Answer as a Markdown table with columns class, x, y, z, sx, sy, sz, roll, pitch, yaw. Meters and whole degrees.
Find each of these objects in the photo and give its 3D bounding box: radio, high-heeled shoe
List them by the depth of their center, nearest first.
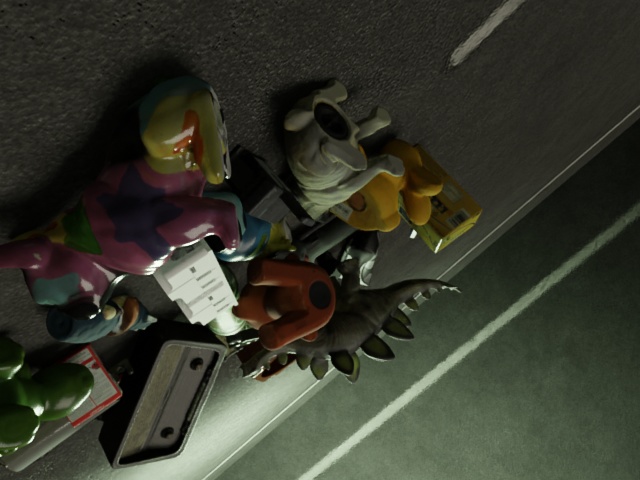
| class | x | y | z | sx | sy | sz | roll | pitch | yaw |
| --- | --- | --- | --- | --- | --- | --- | --- | --- | --- |
| radio | -0.250 | 0.244 | 0.862 | 0.131 | 0.073 | 0.229 | 15 | 103 | -46 |
| high-heeled shoe | 0.093 | 0.027 | 1.212 | 0.249 | 0.086 | 0.145 | -20 | 128 | -86 |

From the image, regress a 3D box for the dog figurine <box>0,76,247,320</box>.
| class | x | y | z | sx | sy | sz | roll | pitch | yaw |
| --- | --- | --- | --- | --- | --- | --- | --- | --- | --- |
| dog figurine | -0.181 | -0.032 | 0.467 | 0.219 | 0.191 | 0.108 | -12 | -164 | -6 |

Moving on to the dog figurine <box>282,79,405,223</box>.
| class | x | y | z | sx | sy | sz | roll | pitch | yaw |
| --- | --- | --- | --- | --- | --- | --- | --- | --- | --- |
| dog figurine | -0.017 | -0.090 | 0.671 | 0.172 | 0.121 | 0.190 | 22 | 141 | -34 |

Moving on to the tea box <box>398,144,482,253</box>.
| class | x | y | z | sx | sy | sz | roll | pitch | yaw |
| --- | --- | --- | --- | --- | --- | --- | --- | --- | --- |
| tea box | 0.190 | -0.074 | 0.953 | 0.098 | 0.170 | 0.068 | -33 | 159 | -13 |

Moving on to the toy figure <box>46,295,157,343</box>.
| class | x | y | z | sx | sy | sz | roll | pitch | yaw |
| --- | --- | --- | --- | --- | --- | --- | --- | --- | --- |
| toy figure | -0.265 | 0.095 | 0.672 | 0.154 | 0.064 | 0.057 | 9 | 92 | -71 |

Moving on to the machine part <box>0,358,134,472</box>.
| class | x | y | z | sx | sy | sz | roll | pitch | yaw |
| --- | --- | --- | --- | --- | --- | --- | --- | --- | --- |
| machine part | -0.384 | 0.252 | 0.785 | 0.243 | 0.079 | 0.079 | -36 | 161 | -12 |

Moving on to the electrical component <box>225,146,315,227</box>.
| class | x | y | z | sx | sy | sz | roll | pitch | yaw |
| --- | --- | --- | --- | --- | --- | --- | --- | --- | --- |
| electrical component | -0.060 | -0.049 | 0.627 | 0.048 | 0.119 | 0.074 | -44 | 163 | 12 |

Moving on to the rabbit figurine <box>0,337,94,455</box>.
| class | x | y | z | sx | sy | sz | roll | pitch | yaw |
| --- | --- | --- | --- | --- | --- | --- | --- | --- | --- |
| rabbit figurine | -0.358 | 0.201 | 0.645 | 0.159 | 0.121 | 0.170 | -38 | 160 | 19 |

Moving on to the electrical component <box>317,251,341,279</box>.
| class | x | y | z | sx | sy | sz | roll | pitch | yaw |
| --- | --- | --- | --- | --- | --- | --- | --- | --- | --- |
| electrical component | -0.019 | 0.080 | 1.098 | 0.134 | 0.058 | 0.114 | -41 | 159 | 3 |

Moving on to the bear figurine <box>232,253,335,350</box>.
| class | x | y | z | sx | sy | sz | roll | pitch | yaw |
| --- | --- | --- | --- | --- | --- | --- | --- | --- | --- |
| bear figurine | -0.074 | 0.086 | 0.745 | 0.132 | 0.120 | 0.196 | -6 | 175 | -41 |

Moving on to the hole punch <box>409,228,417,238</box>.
| class | x | y | z | sx | sy | sz | roll | pitch | yaw |
| --- | --- | --- | --- | --- | --- | --- | --- | --- | --- |
| hole punch | 0.174 | -0.082 | 1.066 | 0.142 | 0.092 | 0.116 | 90 | 23 | -63 |

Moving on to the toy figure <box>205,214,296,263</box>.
| class | x | y | z | sx | sy | sz | roll | pitch | yaw |
| --- | --- | --- | --- | --- | --- | --- | --- | --- | --- |
| toy figure | -0.100 | -0.010 | 0.701 | 0.089 | 0.082 | 0.180 | -17 | 176 | 18 |

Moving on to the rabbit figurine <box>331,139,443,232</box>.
| class | x | y | z | sx | sy | sz | roll | pitch | yaw |
| --- | --- | --- | --- | --- | --- | --- | --- | --- | --- |
| rabbit figurine | 0.106 | -0.097 | 0.820 | 0.173 | 0.162 | 0.121 | -46 | 157 | -40 |

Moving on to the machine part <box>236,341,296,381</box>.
| class | x | y | z | sx | sy | sz | roll | pitch | yaw |
| --- | --- | --- | --- | --- | --- | --- | --- | --- | --- |
| machine part | -0.094 | 0.244 | 1.293 | 0.201 | 0.087 | 0.201 | -38 | 162 | -7 |

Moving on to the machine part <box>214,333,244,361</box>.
| class | x | y | z | sx | sy | sz | roll | pitch | yaw |
| --- | --- | --- | --- | --- | --- | --- | --- | --- | --- |
| machine part | -0.222 | 0.215 | 1.024 | 0.139 | 0.039 | 0.084 | -33 | 120 | 3 |

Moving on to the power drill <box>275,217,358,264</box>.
| class | x | y | z | sx | sy | sz | roll | pitch | yaw |
| --- | --- | --- | --- | --- | --- | --- | --- | --- | --- |
| power drill | -0.002 | -0.003 | 0.904 | 0.207 | 0.086 | 0.232 | -41 | 163 | -4 |

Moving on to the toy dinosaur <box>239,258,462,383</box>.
| class | x | y | z | sx | sy | sz | roll | pitch | yaw |
| --- | --- | --- | --- | --- | --- | --- | --- | --- | --- |
| toy dinosaur | 0.067 | 0.144 | 1.003 | 0.471 | 0.198 | 0.105 | -27 | 166 | -25 |

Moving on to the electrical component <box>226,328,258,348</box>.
| class | x | y | z | sx | sy | sz | roll | pitch | yaw |
| --- | --- | --- | --- | --- | --- | --- | --- | --- | --- |
| electrical component | -0.141 | 0.181 | 0.992 | 0.094 | 0.021 | 0.063 | -5 | 160 | -47 |
